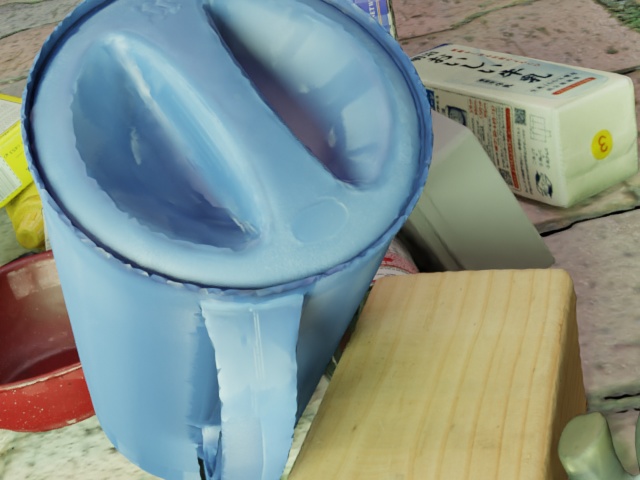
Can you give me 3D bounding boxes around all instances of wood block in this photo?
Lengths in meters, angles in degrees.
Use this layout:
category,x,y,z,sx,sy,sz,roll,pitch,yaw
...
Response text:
category,x,y,z,sx,sy,sz,roll,pitch,yaw
wood block,0.048,0.100,0.405,0.090,0.091,0.205,-3,26,19

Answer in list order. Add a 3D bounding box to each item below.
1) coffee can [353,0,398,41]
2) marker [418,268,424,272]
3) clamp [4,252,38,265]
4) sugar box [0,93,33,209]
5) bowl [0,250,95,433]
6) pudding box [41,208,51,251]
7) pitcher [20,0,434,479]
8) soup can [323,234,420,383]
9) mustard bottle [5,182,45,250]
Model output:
category,x,y,z,sx,sy,sz,roll,pitch,yaw
coffee can,0.002,-0.183,1.000,0.140,0.103,0.102,-9,25,7
marker,0.055,0.024,0.643,0.020,0.020,0.121,-20,26,-15
clamp,-0.253,0.055,0.699,0.120,0.039,0.171,-14,28,12
sugar box,-0.274,-0.074,0.839,0.093,0.048,0.177,-44,34,-22
bowl,-0.155,0.062,0.618,0.162,0.055,0.162,-10,25,5
pudding box,-0.123,-0.016,0.717,0.089,0.039,0.114,-5,-7,-38
pitcher,-0.044,0.025,0.436,0.145,0.243,0.149,35,61,12
soup can,0.024,0.033,0.582,0.068,0.068,0.102,-14,25,-3
mustard bottle,-0.198,-0.045,0.854,0.096,0.058,0.191,-16,23,17
